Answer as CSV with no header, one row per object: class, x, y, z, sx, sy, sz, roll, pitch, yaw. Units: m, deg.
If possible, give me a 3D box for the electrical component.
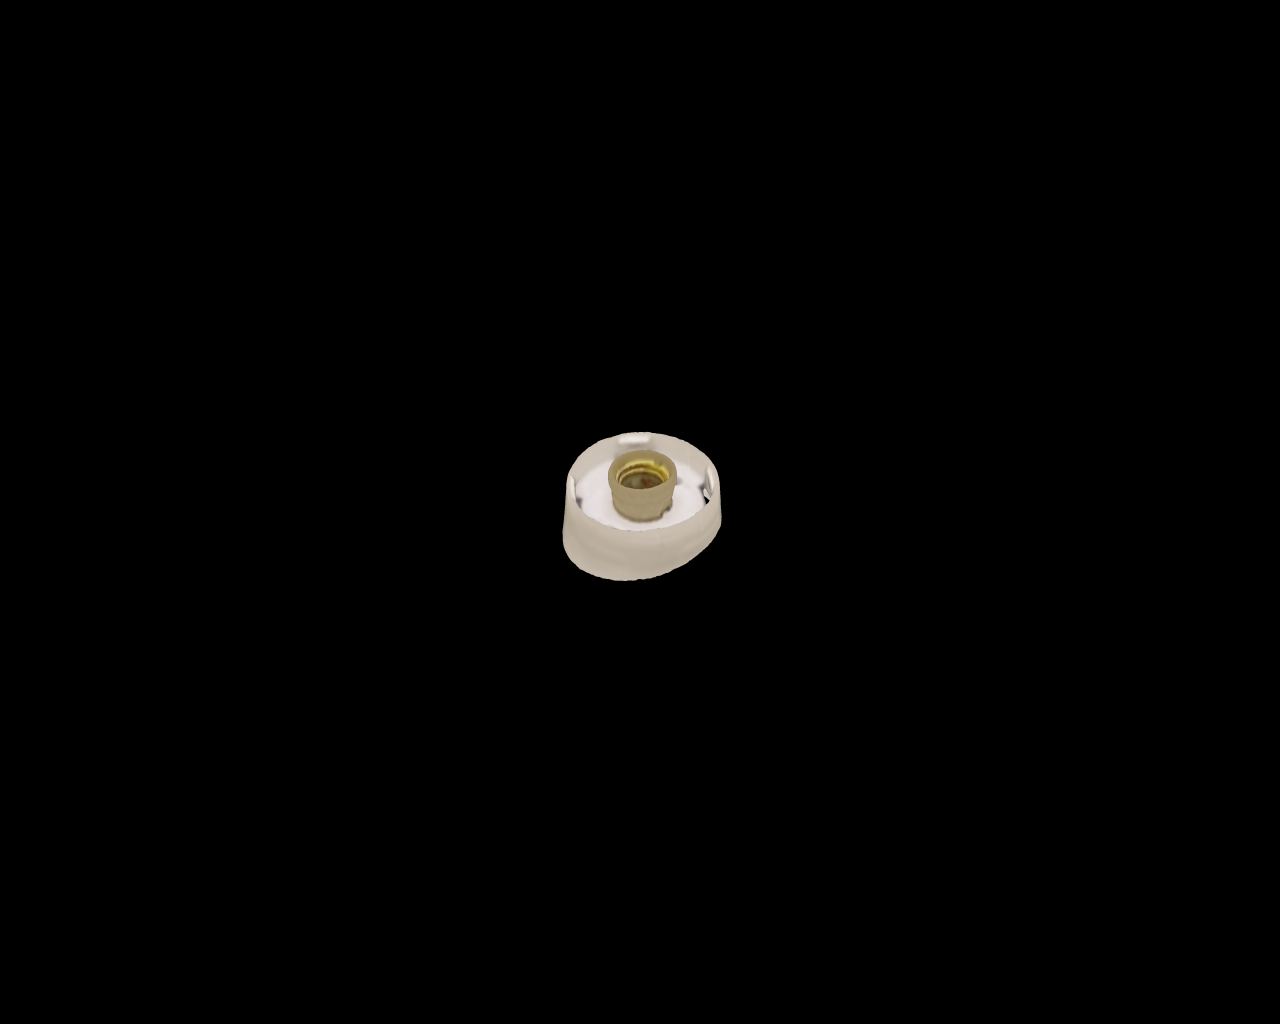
electrical component,0.001,-0.003,0.650,0.099,0.064,0.099,0,44,0
